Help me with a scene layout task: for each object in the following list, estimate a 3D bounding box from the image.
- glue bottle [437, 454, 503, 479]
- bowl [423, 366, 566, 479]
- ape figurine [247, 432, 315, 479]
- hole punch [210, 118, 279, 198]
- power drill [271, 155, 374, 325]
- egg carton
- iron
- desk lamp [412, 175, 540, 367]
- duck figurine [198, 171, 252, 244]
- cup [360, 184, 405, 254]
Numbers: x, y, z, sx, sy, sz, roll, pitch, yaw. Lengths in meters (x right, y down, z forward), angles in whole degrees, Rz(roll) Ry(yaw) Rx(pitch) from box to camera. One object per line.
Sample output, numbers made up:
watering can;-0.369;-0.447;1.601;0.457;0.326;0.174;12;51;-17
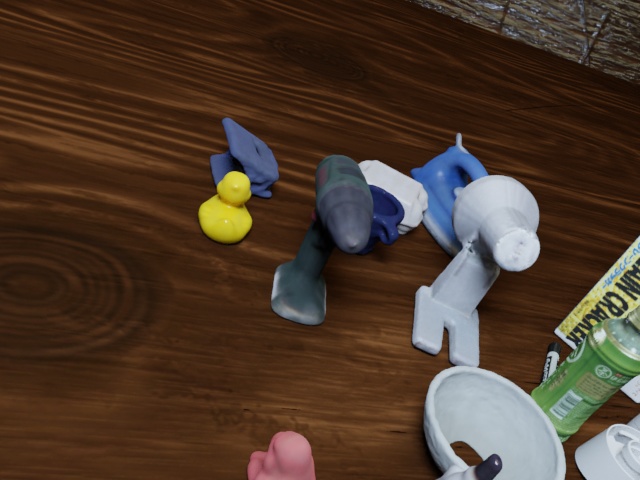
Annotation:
glue bottle;0.113;0.237;0.505;0.037;0.173;0.078;27;35;3
bowl;0.182;0.230;0.642;0.168;0.074;0.167;17;36;-12
ape figurine;-0.033;0.208;0.524;0.076;0.092;0.078;41;38;21
hole punch;-0.114;-0.133;0.911;0.101;0.091;0.108;5;40;-26
power drill;0.007;0.003;0.710;0.076;0.208;0.229;17;36;-12
egg carton;0.113;-0.077;0.996;0.150;0.069;0.107;28;35;4
iron;0.261;-0.070;1.015;0.119;0.141;0.257;5;40;-26
desk lamp;0.225;0.035;0.797;0.118;0.213;0.203;23;35;-3
duck figurine;-0.126;-0.053;0.806;0.078;0.086;0.104;16;36;-13
cup;0.077;-0.016;0.874;0.092;0.095;0.117;2;42;-29
